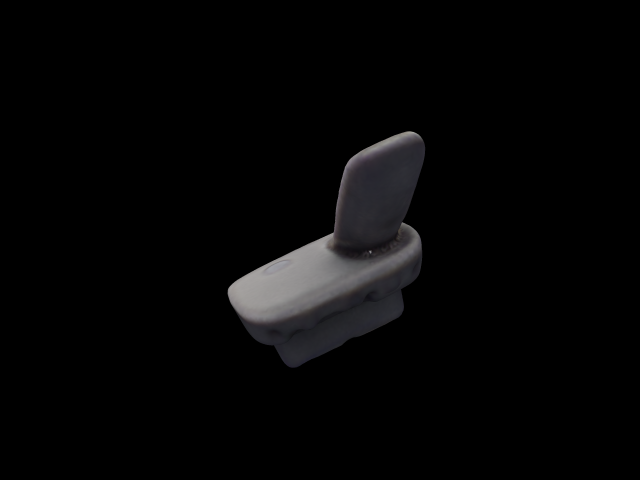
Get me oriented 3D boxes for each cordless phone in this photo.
[{"bbox_3d":[0.004,0.001,0.400,0.148,0.185,0.094,-28,62,-16],"label":"cordless phone"}]
